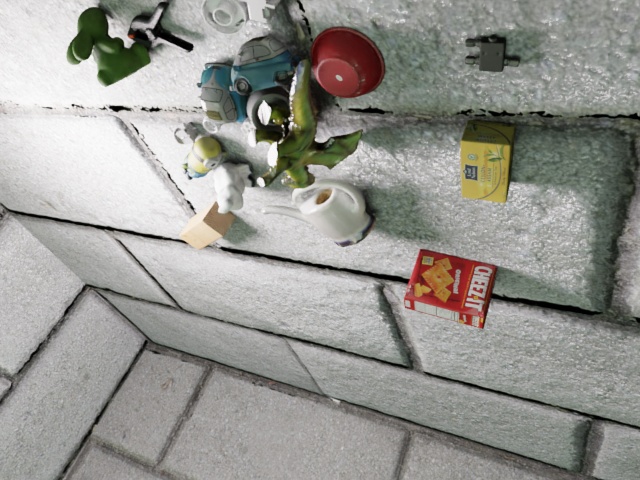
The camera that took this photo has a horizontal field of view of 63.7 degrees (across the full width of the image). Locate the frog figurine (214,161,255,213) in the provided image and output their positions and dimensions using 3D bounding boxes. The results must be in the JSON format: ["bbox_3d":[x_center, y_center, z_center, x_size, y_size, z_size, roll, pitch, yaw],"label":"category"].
[{"bbox_3d":[-0.259,-0.140,1.452,0.122,0.163,0.135,31,148,-4],"label":"frog figurine"}]

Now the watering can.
[{"bbox_3d":[0.004,-0.071,1.409,0.222,0.106,0.344,42,145,-25],"label":"watering can"}]

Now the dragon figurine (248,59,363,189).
[{"bbox_3d":[-0.015,-0.230,1.144,0.244,0.124,0.402,-7,154,-32],"label":"dragon figurine"}]
